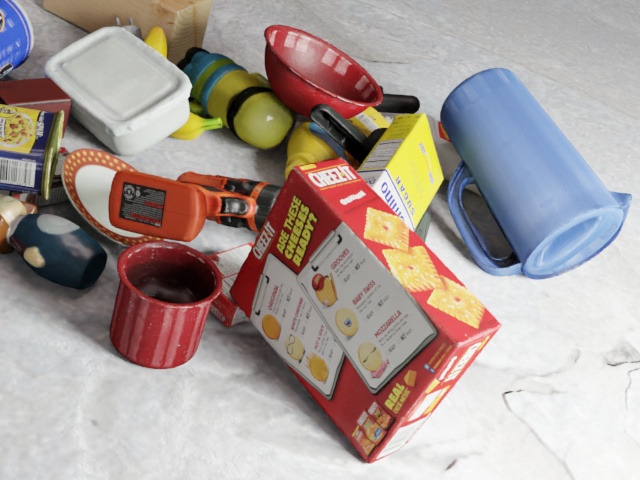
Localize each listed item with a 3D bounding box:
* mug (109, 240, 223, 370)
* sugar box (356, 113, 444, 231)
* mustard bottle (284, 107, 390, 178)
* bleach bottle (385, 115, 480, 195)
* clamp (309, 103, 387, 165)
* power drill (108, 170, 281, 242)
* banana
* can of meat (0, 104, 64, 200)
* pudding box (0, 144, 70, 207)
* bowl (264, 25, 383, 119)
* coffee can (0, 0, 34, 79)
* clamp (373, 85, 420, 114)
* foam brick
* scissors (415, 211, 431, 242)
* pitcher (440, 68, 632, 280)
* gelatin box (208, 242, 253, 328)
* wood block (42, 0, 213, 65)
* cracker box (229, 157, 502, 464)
[{"bbox_3d":[-0.138,0.053,0.953,0.093,0.082,0.117,17,33,-3],"label":"mug"},{"bbox_3d":[0.084,-0.060,1.186,0.048,0.093,0.176,-5,32,27],"label":"sugar box"},{"bbox_3d":[0.015,-0.108,1.288,0.096,0.058,0.191,45,38,8],"label":"mustard bottle"},{"bbox_3d":[0.189,-0.104,1.372,0.251,0.068,0.102,19,36,6],"label":"bleach bottle"},{"bbox_3d":[0.068,-0.073,1.248,0.209,0.036,0.164,-3,80,-56],"label":"clamp"},{"bbox_3d":[-0.101,-0.032,1.048,0.185,0.057,0.187,10,6,26],"label":"power drill"},{"bbox_3d":[-0.184,-0.181,1.291,0.069,0.037,0.198,-29,57,-7],"label":"banana"},{"bbox_3d":[-0.298,-0.089,1.036,0.084,0.057,0.102,8,36,-11],"label":"can of meat"},{"bbox_3d":[-0.308,-0.079,1.105,0.089,0.039,0.114,-16,44,-40],"label":"pudding box"},{"bbox_3d":[-0.007,-0.188,1.267,0.162,0.055,0.162,26,27,-15],"label":"bowl"},{"bbox_3d":[-0.401,-0.215,1.198,0.103,0.103,0.140,22,33,4],"label":"coffee can"},{"bbox_3d":[0.036,-0.189,1.433,0.171,0.039,0.120,1,10,-16],"label":"clamp"},{"bbox_3d":[-0.324,-0.143,1.178,0.078,0.051,0.053,-12,43,-39],"label":"foam brick"},{"bbox_3d":[0.120,0.027,1.184,0.096,0.016,0.201,31,35,15],"label":"scissors"},{"bbox_3d":[0.230,-0.078,1.250,0.148,0.145,0.243,-4,53,-37],"label":"pitcher"},{"bbox_3d":[-0.079,0.044,1.046,0.089,0.030,0.073,-20,50,-43],"label":"gelatin box"},{"bbox_3d":[-0.259,-0.319,1.434,0.206,0.091,0.090,28,34,15],"label":"wood block"},{"bbox_3d":[0.032,0.059,0.929,0.071,0.164,0.214,-16,55,-44],"label":"cracker box"}]
